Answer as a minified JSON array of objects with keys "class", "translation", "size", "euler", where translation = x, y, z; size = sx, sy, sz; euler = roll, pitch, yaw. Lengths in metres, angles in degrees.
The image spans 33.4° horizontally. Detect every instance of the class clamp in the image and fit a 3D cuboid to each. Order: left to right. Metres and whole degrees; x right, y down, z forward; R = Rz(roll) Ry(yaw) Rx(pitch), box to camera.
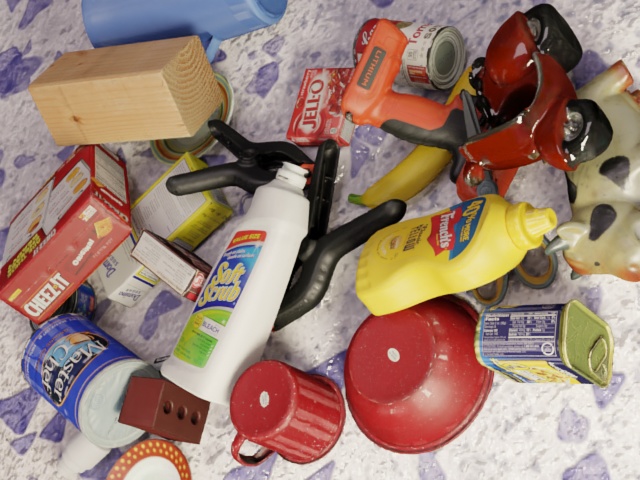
[{"class":"clamp","translation":[-0.086,-0.078,1.194],"size":[0.172,0.039,0.120],"euler":[16,57,30]},{"class":"clamp","translation":[-0.007,0.001,1.115],"size":[0.210,0.036,0.165],"euler":[-53,37,17]}]

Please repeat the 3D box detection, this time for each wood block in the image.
[{"class":"wood block","translation":[-0.234,-0.177,1.284],"size":[0.206,0.091,0.090],"euler":[-1,37,30]}]

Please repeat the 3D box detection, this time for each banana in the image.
[{"class":"banana","translation":[0.108,-0.095,1.091],"size":[0.198,0.037,0.070],"euler":[-45,52,10]}]

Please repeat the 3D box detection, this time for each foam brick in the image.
[{"class":"foam brick","translation":[-0.163,0.180,1.129],"size":[0.051,0.078,0.053],"euler":[1,69,37]}]

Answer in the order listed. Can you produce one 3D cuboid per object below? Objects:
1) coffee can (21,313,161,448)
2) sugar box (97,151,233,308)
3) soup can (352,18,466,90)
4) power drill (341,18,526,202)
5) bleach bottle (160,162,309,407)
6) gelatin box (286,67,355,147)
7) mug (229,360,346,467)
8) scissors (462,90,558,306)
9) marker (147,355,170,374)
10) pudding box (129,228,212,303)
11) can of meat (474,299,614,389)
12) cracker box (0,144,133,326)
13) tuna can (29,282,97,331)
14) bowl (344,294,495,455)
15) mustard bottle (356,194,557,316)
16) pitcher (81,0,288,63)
[{"class":"coffee can","translation":[-0.254,0.154,1.184],"size":[0.141,0.102,0.103],"euler":[26,85,44]},{"class":"sugar box","translation":[-0.191,-0.011,1.261],"size":[0.176,0.048,0.093],"euler":[-43,49,16]},{"class":"soup can","translation":[0.094,-0.197,1.129],"size":[0.102,0.068,0.068],"euler":[16,78,40]},{"class":"power drill","translation":[0.128,-0.144,1.033],"size":[0.188,0.057,0.184],"euler":[27,92,11]},{"class":"bleach bottle","translation":[-0.076,0.040,1.097],"size":[0.103,0.068,0.251],"euler":[18,86,52]},{"class":"gelatin box","translation":[0.007,-0.148,1.193],"size":[0.073,0.030,0.089],"euler":[5,72,37]},{"class":"mug","translation":[-0.042,0.174,1.042],"size":[0.117,0.081,0.093],"euler":[-47,50,8]},{"class":"scissors","translation":[0.174,-0.037,0.985],"size":[0.096,0.016,0.202],"euler":[3,94,24]},{"class":"marker","translation":[-0.143,0.131,1.175],"size":[0.121,0.020,0.020],"euler":[-15,60,29]},{"class":"pudding box","translation":[-0.144,0.038,1.174],"size":[0.114,0.089,0.039],"euler":[30,88,41]},{"class":"can of meat","translation":[0.190,0.089,0.903],"size":[0.084,0.102,0.057],"euler":[-5,67,36]},{"class":"cracker box","translation":[-0.302,-0.016,1.277],"size":[0.164,0.072,0.214],"euler":[-45,25,10]},{"class":"tuna can","translation":[-0.317,0.085,1.313],"size":[0.086,0.033,0.086],"euler":[-16,60,30]},{"class":"bowl","translation":[0.079,0.116,1.000],"size":[0.162,0.055,0.162],"euler":[-15,61,29]},{"class":"mustard bottle","translation":[0.124,0.006,0.951],"size":[0.192,0.058,0.096],"euler":[-19,31,39]},{"class":"pitcher","translation":[-0.165,-0.286,1.328],"size":[0.243,0.149,0.144],"euler":[-7,32,30]}]
